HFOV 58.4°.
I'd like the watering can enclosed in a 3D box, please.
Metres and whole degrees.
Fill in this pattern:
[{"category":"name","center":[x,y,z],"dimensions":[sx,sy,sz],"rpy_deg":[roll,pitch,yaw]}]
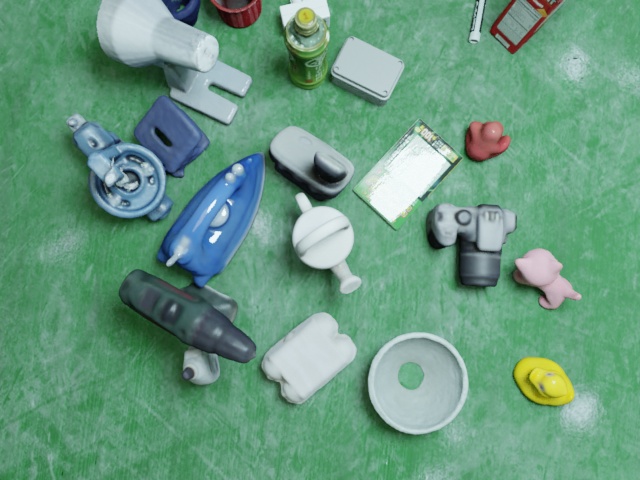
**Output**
[{"category":"watering can","center":[0.010,0.002,0.924],"dimensions":[0.173,0.194,0.101],"rpy_deg":[39,87,2]}]

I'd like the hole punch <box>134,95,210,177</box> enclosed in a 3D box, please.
[{"category":"hole punch","center":[-0.257,-0.175,0.982],"dimensions":[0.101,0.091,0.108],"rpy_deg":[-44,88,-3]}]

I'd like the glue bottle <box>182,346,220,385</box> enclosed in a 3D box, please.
[{"category":"glue bottle","center":[-0.197,0.202,0.920],"dimensions":[0.037,0.173,0.078],"rpy_deg":[-10,87,-1]}]

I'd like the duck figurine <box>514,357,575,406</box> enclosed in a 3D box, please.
[{"category":"duck figurine","center":[0.389,0.245,0.969],"dimensions":[0.104,0.086,0.077],"rpy_deg":[32,87,1]}]

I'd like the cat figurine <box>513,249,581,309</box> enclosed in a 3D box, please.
[{"category":"cat figurine","center":[0.382,0.061,0.964],"dimensions":[0.128,0.117,0.067],"rpy_deg":[41,87,2]}]

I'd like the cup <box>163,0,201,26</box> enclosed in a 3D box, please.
[{"category":"cup","center":[-0.242,-0.420,0.994],"dimensions":[0.091,0.095,0.118],"rpy_deg":[21,87,1]}]

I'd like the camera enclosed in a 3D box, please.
[{"category":"camera","center":[0.259,0.010,0.974],"dimensions":[0.143,0.101,0.137],"rpy_deg":[3,87,0]}]

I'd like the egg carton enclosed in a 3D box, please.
[{"category":"egg carton","center":[-0.019,0.199,0.975],"dimensions":[0.150,0.069,0.107],"rpy_deg":[-41,88,-3]}]

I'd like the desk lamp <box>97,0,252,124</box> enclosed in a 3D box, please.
[{"category":"desk lamp","center":[-0.228,-0.300,0.928],"dimensions":[0.203,0.213,0.118],"rpy_deg":[25,87,1]}]

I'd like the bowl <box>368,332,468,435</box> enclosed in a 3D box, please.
[{"category":"bowl","center":[0.161,0.237,0.972],"dimensions":[0.167,0.074,0.167],"rpy_deg":[0,87,-1]}]

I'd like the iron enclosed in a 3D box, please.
[{"category":"iron","center":[-0.172,-0.052,0.951],"dimensions":[0.118,0.141,0.258],"rpy_deg":[32,87,1]}]

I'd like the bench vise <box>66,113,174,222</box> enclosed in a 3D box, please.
[{"category":"bench vise","center":[-0.343,-0.115,0.913],"dimensions":[0.207,0.219,0.121],"rpy_deg":[29,87,1]}]

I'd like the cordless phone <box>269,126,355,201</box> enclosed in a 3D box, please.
[{"category":"cordless phone","center":[-0.014,-0.137,0.936],"dimensions":[0.147,0.185,0.094],"rpy_deg":[31,87,1]}]

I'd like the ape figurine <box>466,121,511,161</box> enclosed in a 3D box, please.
[{"category":"ape figurine","center":[0.291,-0.178,0.989],"dimensions":[0.076,0.092,0.078],"rpy_deg":[-44,88,-3]}]

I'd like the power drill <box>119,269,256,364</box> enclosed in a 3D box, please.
[{"category":"power drill","center":[-0.193,0.118,0.908],"dimensions":[0.229,0.208,0.076],"rpy_deg":[26,87,1]}]
